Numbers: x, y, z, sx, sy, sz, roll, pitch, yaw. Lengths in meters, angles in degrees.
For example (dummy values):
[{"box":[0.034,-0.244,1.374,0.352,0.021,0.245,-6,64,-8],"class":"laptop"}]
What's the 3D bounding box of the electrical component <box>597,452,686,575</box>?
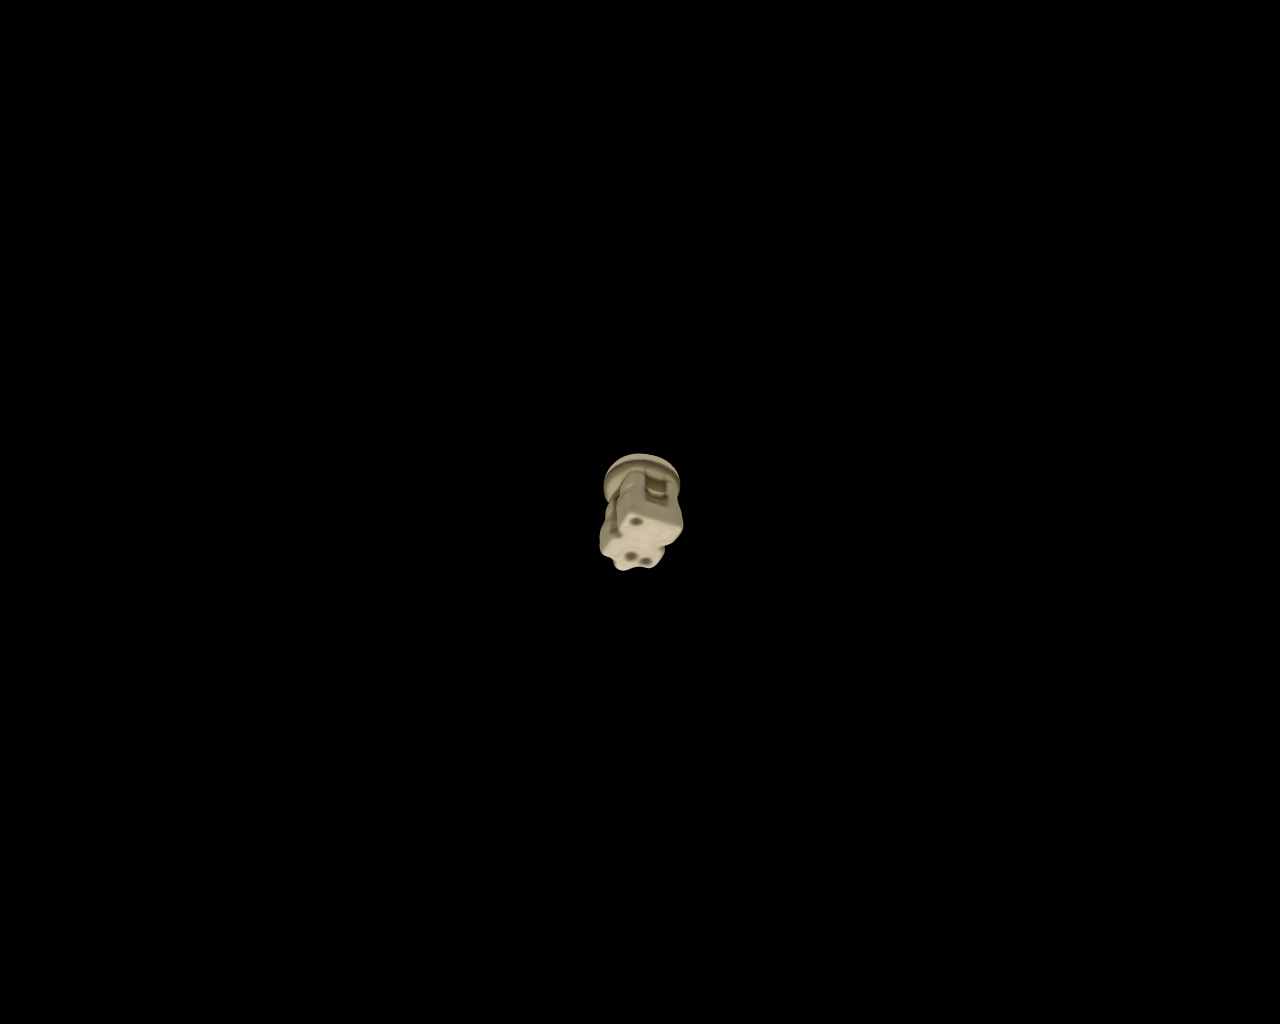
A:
[{"box":[0.001,-0.003,0.650,0.048,0.055,0.066,19,-46,-19],"class":"electrical component"}]
